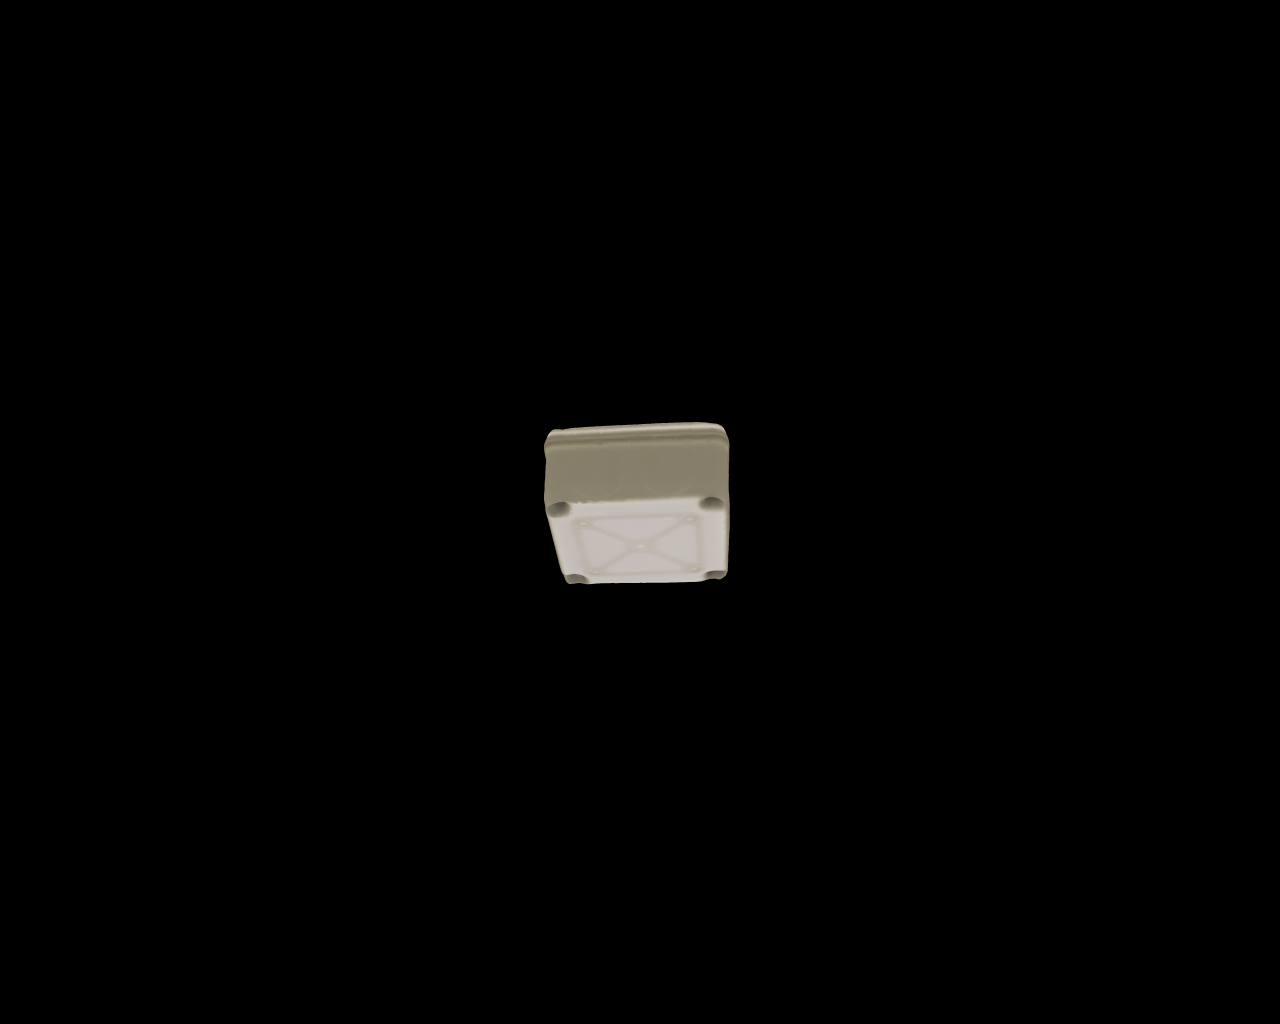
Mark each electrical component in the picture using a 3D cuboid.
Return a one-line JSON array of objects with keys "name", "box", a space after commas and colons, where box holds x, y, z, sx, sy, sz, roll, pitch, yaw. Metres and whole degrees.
[{"name": "electrical component", "box": [0.001, -0.003, 0.650, 0.109, 0.056, 0.108, -2, -31, 3]}]
